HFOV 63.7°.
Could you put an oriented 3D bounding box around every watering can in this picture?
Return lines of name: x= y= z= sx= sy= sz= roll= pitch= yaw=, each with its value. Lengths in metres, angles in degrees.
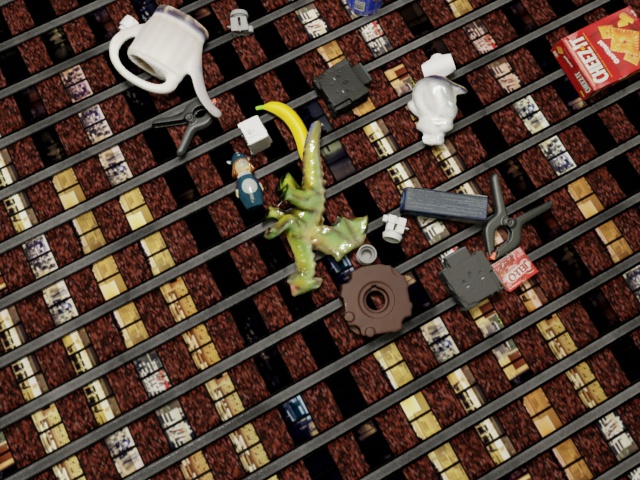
watering can: x=-0.354 y=-0.454 z=1.292 sx=0.348 sy=0.103 sz=0.226 roll=28 pitch=79 yaw=5

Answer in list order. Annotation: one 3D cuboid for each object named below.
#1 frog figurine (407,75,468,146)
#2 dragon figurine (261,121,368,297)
frog figurine: x=0.275 y=-0.319 z=1.273 sx=0.138 sy=0.121 sz=0.160 roll=24 pitch=89 yaw=37
dragon figurine: x=0.004 y=-0.062 z=1.238 sx=0.242 sy=0.122 sz=0.413 roll=27 pitch=81 yaw=-13
